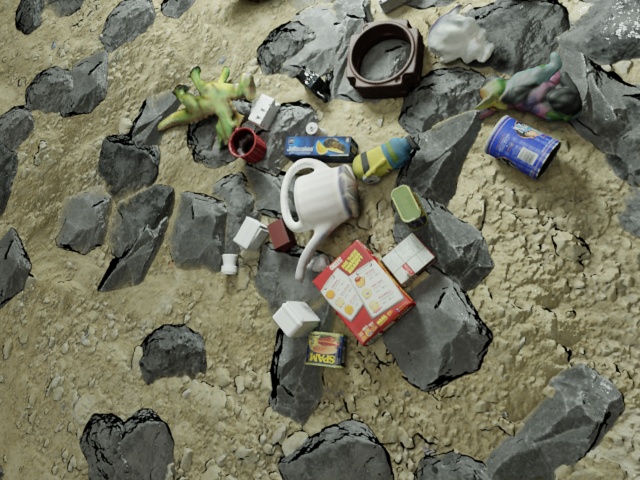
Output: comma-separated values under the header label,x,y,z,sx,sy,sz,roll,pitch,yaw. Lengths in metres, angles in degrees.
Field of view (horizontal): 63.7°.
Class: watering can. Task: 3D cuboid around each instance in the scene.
label,x,y,z,sx,sy,sz,roll,pitch,yaw
watering can,0.004,-0.069,1.379,0.223,0.103,0.353,-15,69,18

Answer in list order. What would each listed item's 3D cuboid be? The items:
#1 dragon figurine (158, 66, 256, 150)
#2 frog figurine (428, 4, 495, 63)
label,x,y,z,sx,sy,sz,roll,pitch,yaw
dragon figurine,-0.344,-0.393,1.611,0.404,0.122,0.245,-39,71,28
frog figurine,0.363,-0.512,1.338,0.161,0.124,0.135,55,135,14
